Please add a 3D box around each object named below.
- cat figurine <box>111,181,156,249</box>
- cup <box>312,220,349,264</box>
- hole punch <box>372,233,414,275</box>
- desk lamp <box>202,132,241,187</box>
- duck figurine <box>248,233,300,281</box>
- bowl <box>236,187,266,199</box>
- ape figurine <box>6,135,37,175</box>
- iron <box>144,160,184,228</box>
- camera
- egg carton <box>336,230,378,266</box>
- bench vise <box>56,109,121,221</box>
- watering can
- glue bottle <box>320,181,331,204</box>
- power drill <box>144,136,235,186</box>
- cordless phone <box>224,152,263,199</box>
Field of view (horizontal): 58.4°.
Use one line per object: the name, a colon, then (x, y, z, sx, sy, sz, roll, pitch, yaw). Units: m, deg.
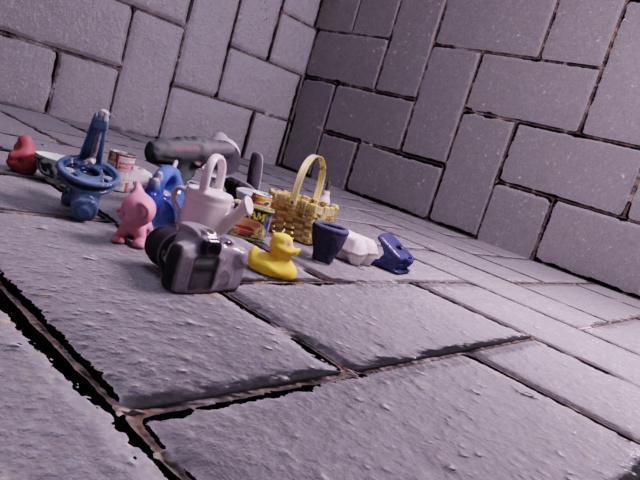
cat figurine: (-0.334, -0.049, 1.055, 0.067, 0.118, 0.127, 15, 10, -9)
cup: (0.013, 0.005, 1.404, 0.092, 0.095, 0.117, 14, 10, -16)
hole punch: (0.204, 0.037, 1.561, 0.100, 0.091, 0.109, 22, 11, 27)
desk lamp: (-0.322, -0.221, 1.751, 0.118, 0.213, 0.203, 13, 10, -19)
duck figurine: (-0.089, 0.026, 1.143, 0.104, 0.086, 0.077, 17, 10, 4)
bowl: (-0.180, -0.101, 1.734, 0.167, 0.075, 0.167, 16, 10, -3)
ape figurine: (-0.714, -0.208, 1.380, 0.076, 0.092, 0.078, 21, 11, 23)
iron: (-0.346, -0.098, 1.238, 0.119, 0.141, 0.258, 15, 10, -7)
camera: (-0.210, 0.017, 0.941, 0.136, 0.101, 0.144, 24, 12, 36)
egg carton: (0.076, 0.016, 1.523, 0.149, 0.069, 0.108, 24, 12, 36)
bench vise: (-0.475, -0.164, 1.154, 0.122, 0.220, 0.206, 7, 14, -46)
watering can: (-0.226, -0.083, 1.199, 0.173, 0.194, 0.101, 15, 10, -11)
glue bottle: (0.004, -0.089, 1.685, 0.037, 0.173, 0.078, 19, 10, 12)
power drill: (-0.327, -0.158, 1.404, 0.230, 0.208, 0.075, 7, 14, -45)
cordless phone: (-0.241, -0.201, 1.862, 0.147, 0.185, 0.094, 25, 13, 38)
